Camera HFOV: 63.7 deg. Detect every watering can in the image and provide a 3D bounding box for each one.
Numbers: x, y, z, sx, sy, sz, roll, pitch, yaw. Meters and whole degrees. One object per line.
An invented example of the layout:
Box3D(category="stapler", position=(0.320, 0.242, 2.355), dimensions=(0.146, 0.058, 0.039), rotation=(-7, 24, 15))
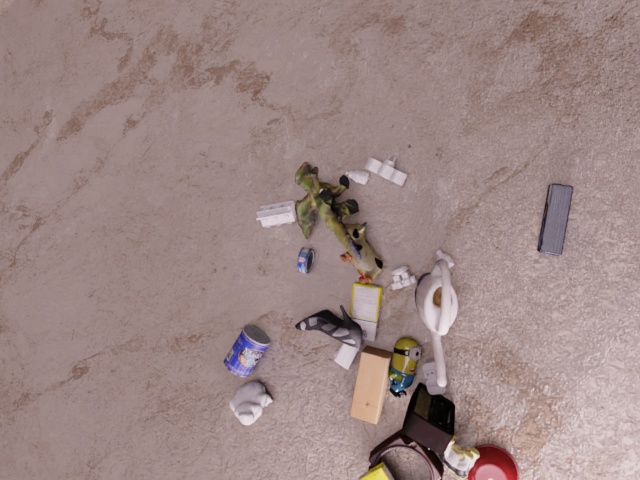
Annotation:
Box3D(category="watering can", position=(0.339, 0.226, 1.502), dimensions=(0.104, 0.224, 0.347), rotation=(3, 91, 1))

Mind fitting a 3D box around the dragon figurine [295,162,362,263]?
Box3D(category="dragon figurine", position=(0.005, -0.083, 1.650), dimensions=(0.239, 0.122, 0.416), rotation=(-42, 59, 54))

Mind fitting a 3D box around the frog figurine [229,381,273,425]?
Box3D(category="frog figurine", position=(-0.242, 0.544, 1.716), dimensions=(0.137, 0.159, 0.123), rotation=(-6, 87, 18))
